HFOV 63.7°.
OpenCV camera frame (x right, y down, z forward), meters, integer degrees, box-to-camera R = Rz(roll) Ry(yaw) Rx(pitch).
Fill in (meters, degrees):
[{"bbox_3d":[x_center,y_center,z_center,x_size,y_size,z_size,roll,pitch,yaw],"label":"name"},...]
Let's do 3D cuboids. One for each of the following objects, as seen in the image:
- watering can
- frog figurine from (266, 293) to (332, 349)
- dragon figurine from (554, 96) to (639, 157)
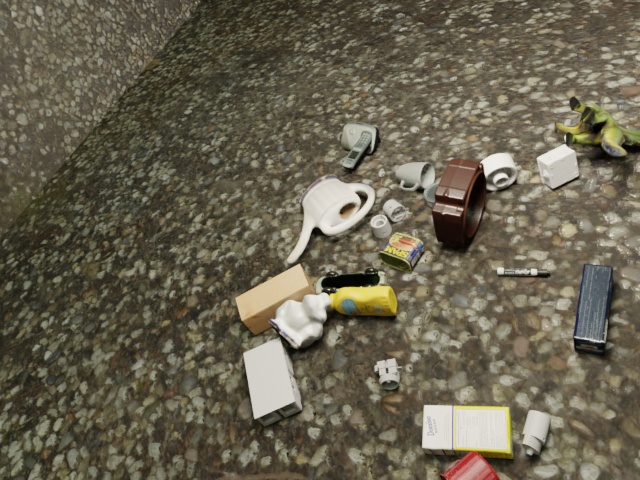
[{"bbox_3d":[0.005,-0.081,1.605,0.349,0.102,0.228,-35,44,-7],"label":"watering can"},{"bbox_3d":[-0.041,0.201,1.356,0.139,0.161,0.120,33,-21,39],"label":"frog figurine"},{"bbox_3d":[0.788,-0.286,1.371,0.243,0.119,0.420,8,34,-8],"label":"dragon figurine"}]
